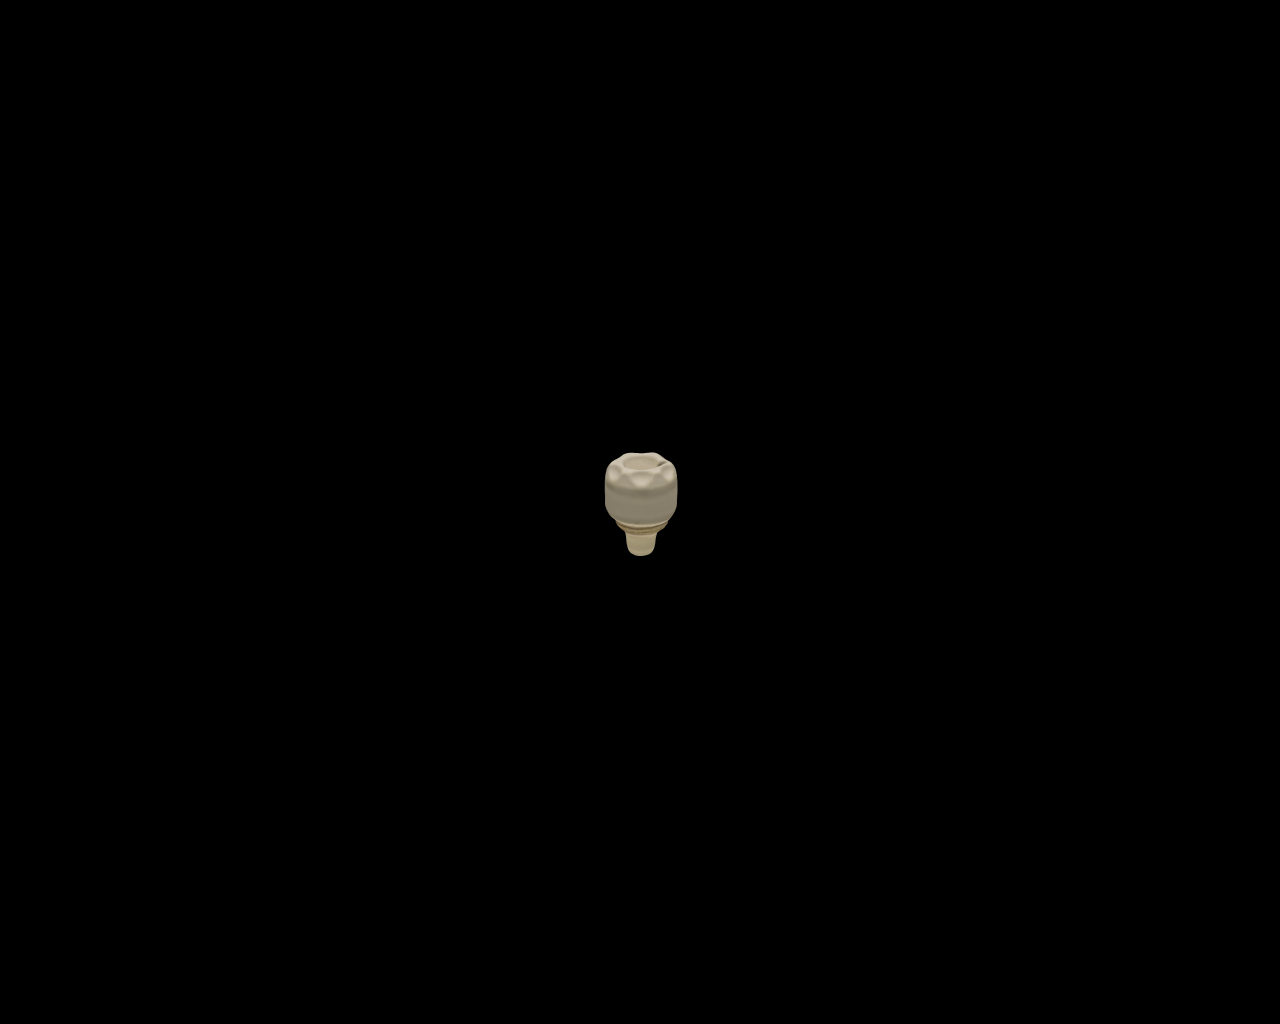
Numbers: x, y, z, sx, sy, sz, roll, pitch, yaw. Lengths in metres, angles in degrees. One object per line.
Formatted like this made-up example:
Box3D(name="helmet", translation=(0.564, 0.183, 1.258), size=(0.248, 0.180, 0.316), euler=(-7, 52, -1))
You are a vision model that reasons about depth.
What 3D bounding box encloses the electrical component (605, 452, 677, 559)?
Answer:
Box3D(name="electrical component", translation=(0.001, -0.003, 0.650), size=(0.043, 0.062, 0.043), euler=(0, 24, 0))
